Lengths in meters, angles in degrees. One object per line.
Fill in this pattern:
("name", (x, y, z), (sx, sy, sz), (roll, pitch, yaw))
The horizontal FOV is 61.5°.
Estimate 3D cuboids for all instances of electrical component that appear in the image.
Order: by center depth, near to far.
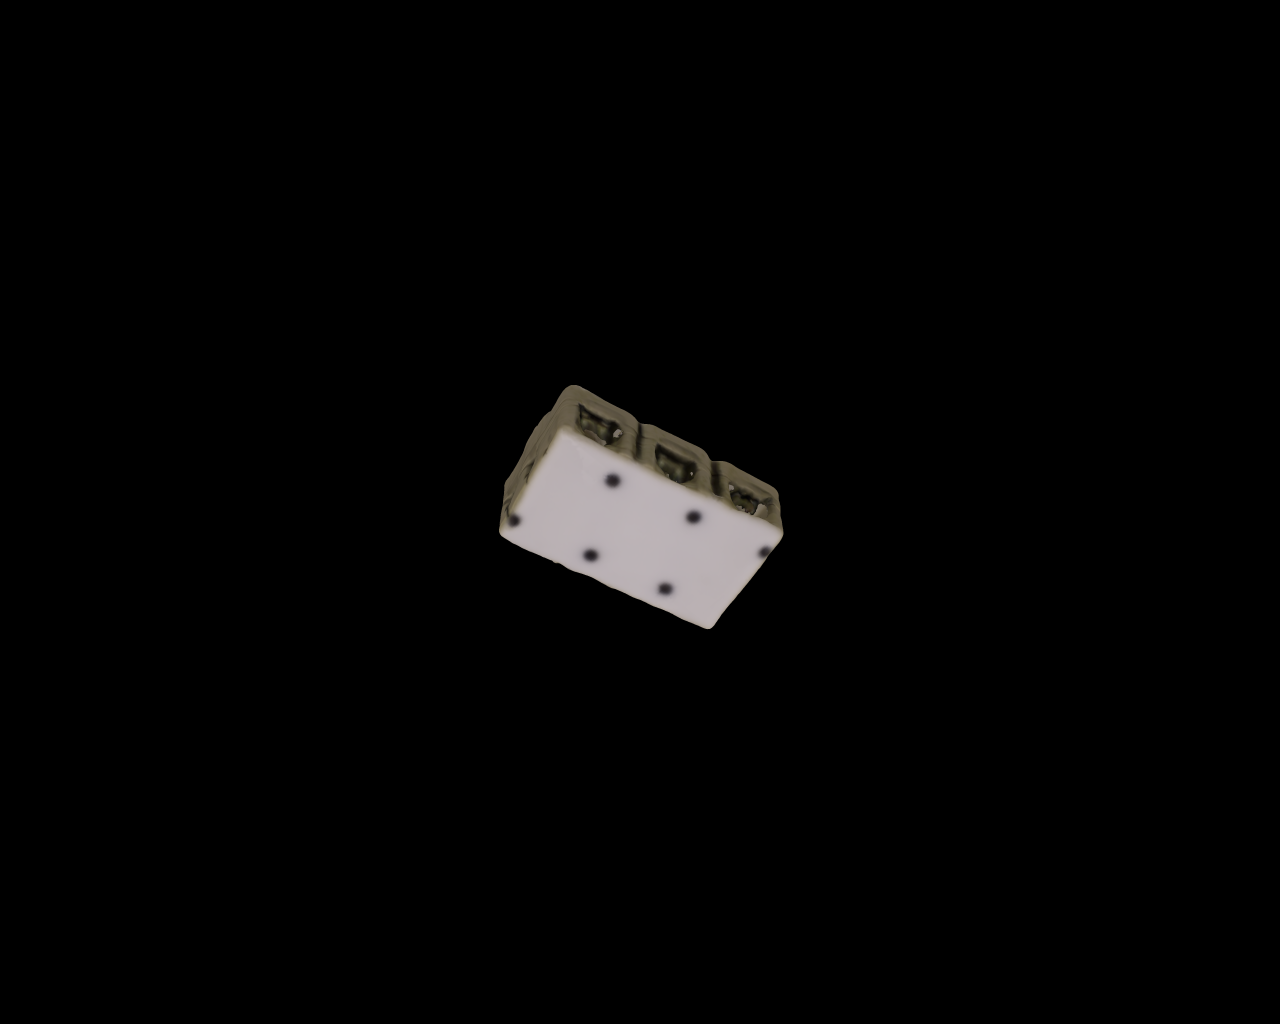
("electrical component", (0.001, -0.003, 0.650), (0.150, 0.089, 0.062), (26, 30, -17))
